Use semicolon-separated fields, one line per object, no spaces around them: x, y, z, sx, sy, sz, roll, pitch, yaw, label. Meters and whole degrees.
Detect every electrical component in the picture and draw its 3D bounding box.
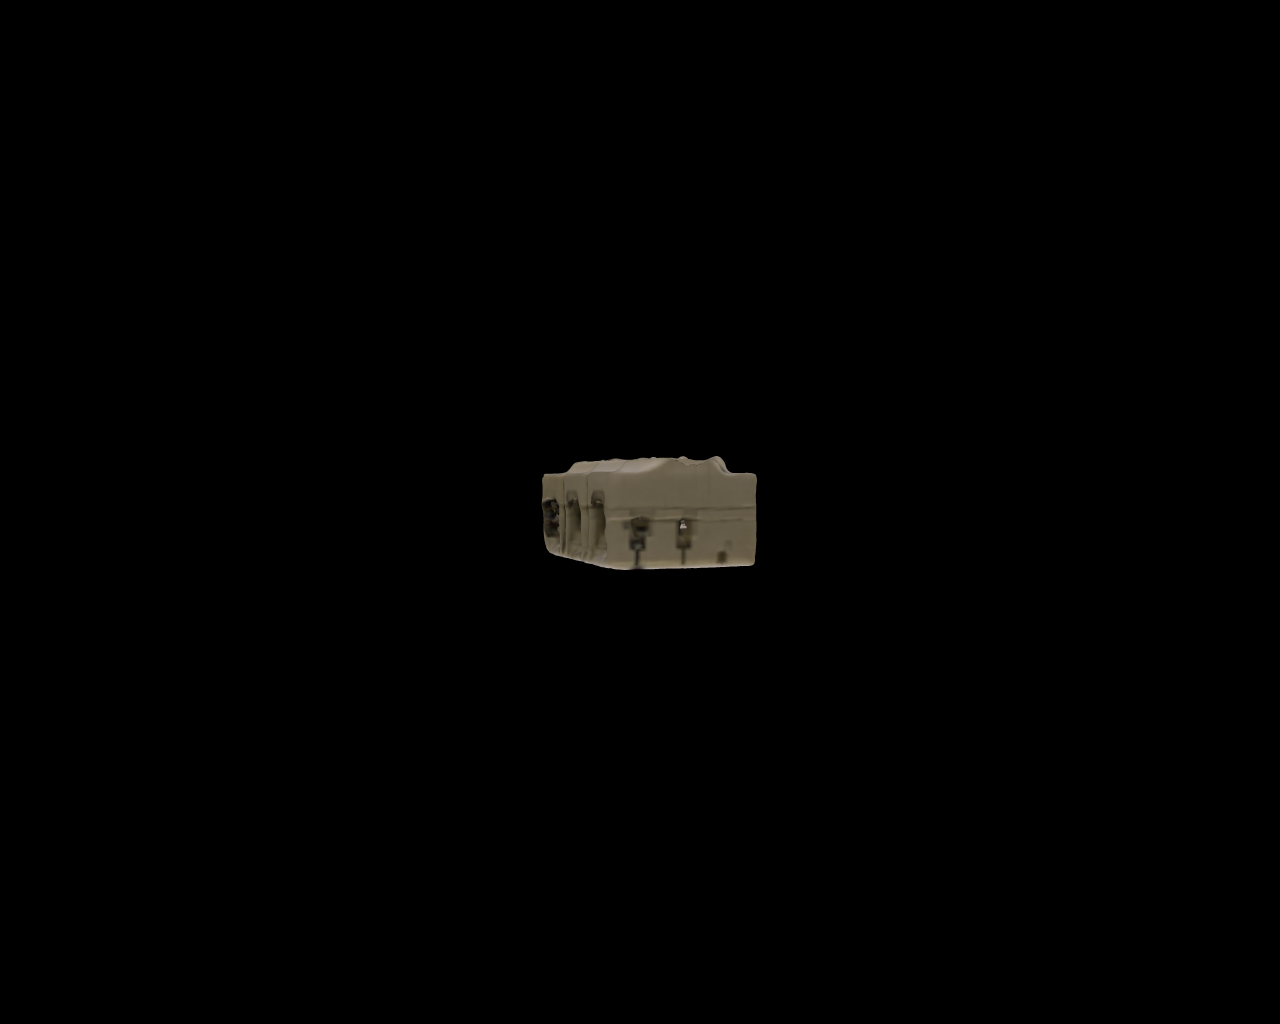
0.001;-0.003;0.650;0.089;0.061;0.150;-1;3;-19;electrical component
